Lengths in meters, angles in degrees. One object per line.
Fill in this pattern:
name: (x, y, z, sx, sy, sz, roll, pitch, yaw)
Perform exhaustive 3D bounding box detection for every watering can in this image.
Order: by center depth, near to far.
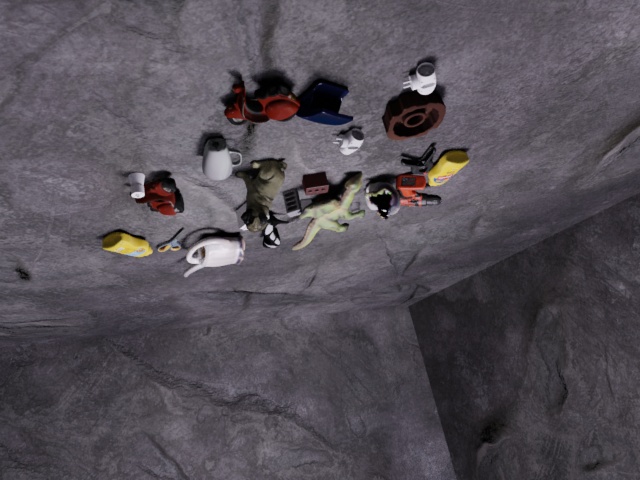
watering can: (-0.420, 0.063, 2.032, 0.225, 0.106, 0.341, -4, -23, -26)

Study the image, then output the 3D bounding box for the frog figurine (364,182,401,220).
frog figurine: (0.224, -0.152, 1.855, 0.137, 0.121, 0.161, 31, 13, -1)

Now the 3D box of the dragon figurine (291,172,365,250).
dragon figurine: (0.006, -0.091, 1.811, 0.407, 0.124, 0.241, -38, -27, 15)
